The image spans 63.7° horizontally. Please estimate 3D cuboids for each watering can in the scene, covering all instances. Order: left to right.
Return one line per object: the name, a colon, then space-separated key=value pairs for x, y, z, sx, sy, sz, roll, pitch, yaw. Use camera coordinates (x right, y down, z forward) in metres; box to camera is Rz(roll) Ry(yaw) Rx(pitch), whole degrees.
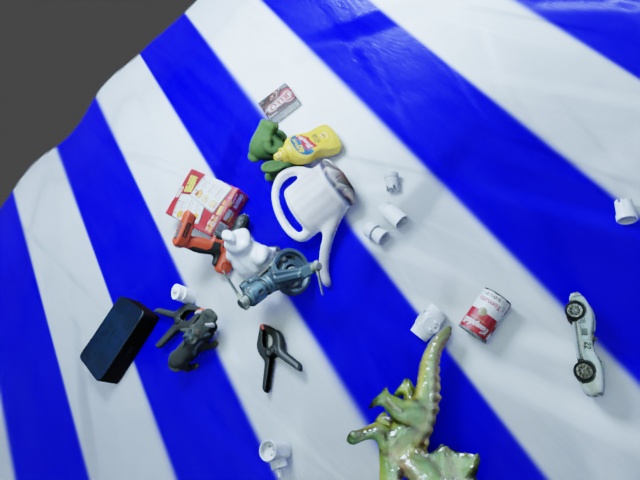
watering can: x=0.004 y=-0.069 z=1.370 sx=0.223 sy=0.103 sz=0.352 roll=-37 pitch=68 yaw=14

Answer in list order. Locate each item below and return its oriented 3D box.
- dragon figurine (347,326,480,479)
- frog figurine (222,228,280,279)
dragon figurine: x=0.213 y=0.392 z=1.032 sx=0.411 sy=0.120 sz=0.246 roll=-52 pitch=50 yaw=-2
frog figurine: x=-0.197 y=0.037 z=1.381 sx=0.138 sy=0.157 sz=0.124 roll=11 pitch=76 yaw=29
